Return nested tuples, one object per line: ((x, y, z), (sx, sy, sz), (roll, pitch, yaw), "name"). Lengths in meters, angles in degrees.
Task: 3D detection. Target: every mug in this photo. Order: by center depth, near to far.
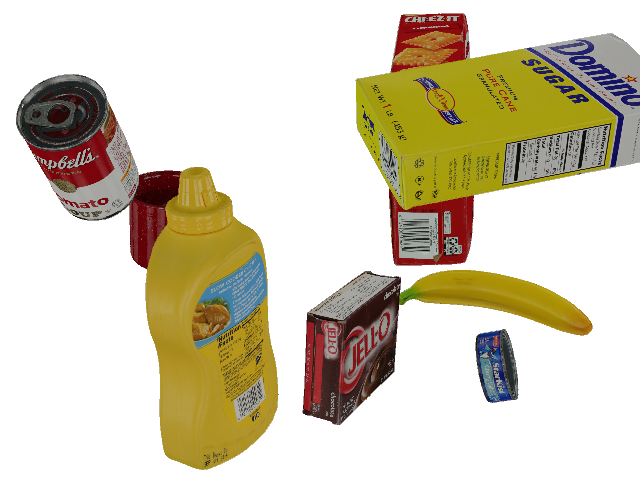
((-0.163, -0.024, 1.139), (0.093, 0.081, 0.117), (-2, 28, -11), "mug")

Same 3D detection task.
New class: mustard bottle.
((-0.070, 0.045, 0.685), (0.058, 0.192, 0.096), (14, 31, 30), "mustard bottle")

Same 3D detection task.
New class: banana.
((0.181, 0.062, 1.104), (0.198, 0.037, 0.069), (7, 41, 12), "banana")

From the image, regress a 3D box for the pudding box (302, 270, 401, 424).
((0.026, 0.084, 0.869), (0.039, 0.090, 0.113), (12, 22, 22), "pudding box")

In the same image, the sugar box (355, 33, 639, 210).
((0.118, -0.076, 0.650), (0.176, 0.048, 0.093), (-14, 42, -8), "sugar box")

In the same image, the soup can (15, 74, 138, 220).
((-0.183, -0.069, 0.815), (0.068, 0.068, 0.102), (0, -30, 6), "soup can")

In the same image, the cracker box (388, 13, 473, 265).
((0.103, -0.098, 0.965), (0.072, 0.164, 0.213), (0, 27, 9), "cracker box")

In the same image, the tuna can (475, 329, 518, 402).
((0.212, 0.151, 1.282), (0.034, 0.086, 0.086), (-11, -3, 17), "tuna can")
